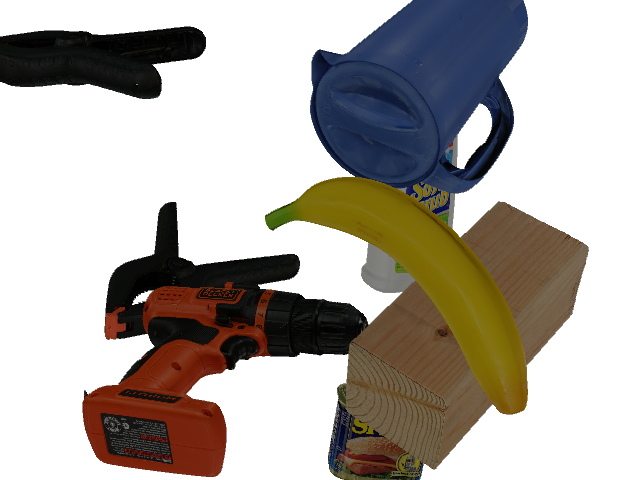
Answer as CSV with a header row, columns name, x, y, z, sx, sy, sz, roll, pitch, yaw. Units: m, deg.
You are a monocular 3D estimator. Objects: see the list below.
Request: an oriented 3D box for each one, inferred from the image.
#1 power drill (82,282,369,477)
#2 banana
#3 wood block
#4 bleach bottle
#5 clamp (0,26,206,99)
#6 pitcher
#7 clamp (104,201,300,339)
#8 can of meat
name,x,y,z,sx,sy,sz,roll,pitch,yaw
power drill,-0.072,0.094,0.780,0.185,0.057,0.187,1,25,19
banana,0.059,0.018,0.642,0.198,0.070,0.037,39,24,18
wood block,0.119,0.070,0.861,0.091,0.090,0.205,31,52,27
bleach bottle,0.104,-0.070,1.206,0.102,0.251,0.068,-7,22,-24
clamp,-0.172,-0.139,0.800,0.172,0.039,0.120,9,22,18
pitcher,0.113,-0.159,1.022,0.145,0.149,0.242,8,40,34
clamp,-0.142,0.030,1.023,0.165,0.036,0.209,27,36,27
can of meat,0.061,0.199,1.093,0.102,0.084,0.057,7,18,-7
